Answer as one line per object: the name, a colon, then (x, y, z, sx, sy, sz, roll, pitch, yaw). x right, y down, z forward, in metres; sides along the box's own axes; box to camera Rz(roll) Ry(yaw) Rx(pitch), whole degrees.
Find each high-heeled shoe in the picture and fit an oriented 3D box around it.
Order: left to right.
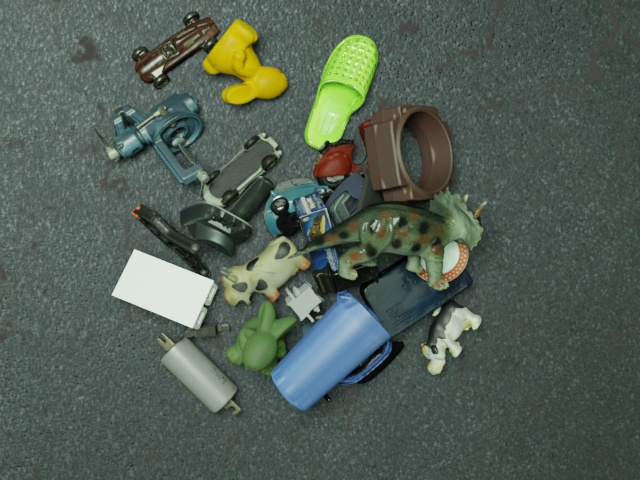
high-heeled shoe: (0.057, 0.256, 1.210, 0.249, 0.086, 0.145, -28, 62, -20)

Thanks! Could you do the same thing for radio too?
radio: (0.209, 0.104, 1.202, 0.230, 0.073, 0.131, -33, 92, -4)

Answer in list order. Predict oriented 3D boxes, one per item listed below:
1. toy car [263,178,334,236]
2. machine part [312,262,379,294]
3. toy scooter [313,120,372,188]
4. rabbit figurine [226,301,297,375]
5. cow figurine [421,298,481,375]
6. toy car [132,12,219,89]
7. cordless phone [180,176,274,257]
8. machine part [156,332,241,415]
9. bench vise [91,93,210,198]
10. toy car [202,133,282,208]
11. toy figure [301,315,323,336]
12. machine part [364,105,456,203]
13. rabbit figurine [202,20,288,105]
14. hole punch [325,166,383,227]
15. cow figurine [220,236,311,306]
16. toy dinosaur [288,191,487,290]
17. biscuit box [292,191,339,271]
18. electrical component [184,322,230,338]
toy car: (-0.051, -0.085, 1.164, 0.162, 0.109, 0.103, -22, 58, -2)
machine part: (0.056, 0.077, 1.153, 0.139, 0.039, 0.084, -12, 129, 4)
toy scooter: (0.071, -0.189, 1.176, 0.184, 0.075, 0.135, -9, 107, -9)
rabbit figurine: (-0.113, 0.218, 1.131, 0.121, 0.170, 0.159, 32, 89, -5)
cow figurine: (0.276, 0.216, 1.209, 0.098, 0.068, 0.167, 37, 85, 2)
toy car: (-0.313, -0.415, 1.167, 0.202, 0.053, 0.089, -35, 90, -1)
cordless phone: (-0.186, -0.070, 1.125, 0.184, 0.089, 0.146, -50, 138, 6)
machine part: (-0.263, 0.291, 1.169, 0.079, 0.079, 0.243, -44, 93, -2)
bench vise: (-0.325, -0.198, 1.125, 0.224, 0.128, 0.241, -33, 74, -21)
toy car: (-0.173, -0.151, 1.179, 0.202, 0.056, 0.073, -42, 87, -3)
toy figure: (0.037, 0.196, 1.200, 0.154, 0.058, 0.064, -14, 122, -5)
machine part: (0.197, -0.180, 1.139, 0.201, 0.087, 0.200, -9, 92, -40)
rabbit figurine: (-0.153, -0.361, 1.151, 0.173, 0.122, 0.162, 34, 91, -22)
hole punch: (0.078, -0.074, 1.148, 0.092, 0.142, 0.116, -1, 51, 30)
cow figurine: (-0.131, 0.071, 1.172, 0.195, 0.085, 0.127, -43, 99, 0)
toy dinosaur: (0.150, -0.016, 1.053, 0.405, 0.131, 0.192, 5, 110, -11)
biscuit box: (-0.002, -0.003, 1.133, 0.059, 0.063, 0.202, -21, 134, -4)
electrical component: (-0.246, 0.197, 1.175, 0.094, 0.063, 0.021, -5, 91, -5)
